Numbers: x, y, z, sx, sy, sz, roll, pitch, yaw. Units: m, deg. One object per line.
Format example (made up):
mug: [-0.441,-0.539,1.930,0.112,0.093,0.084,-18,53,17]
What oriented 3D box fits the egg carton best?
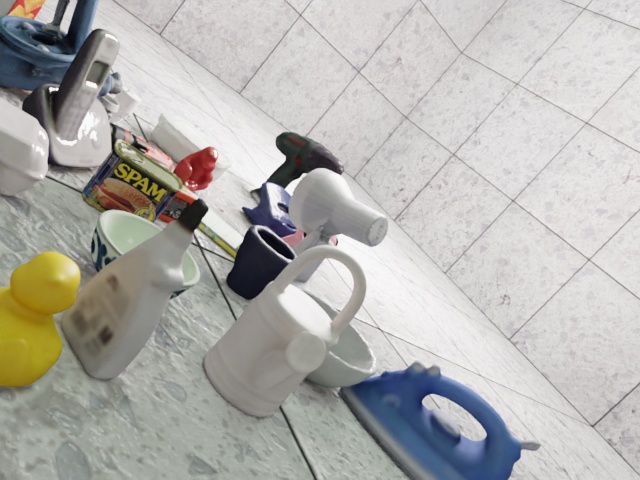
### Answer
egg carton: [-0.362,-0.114,0.603,0.151,0.069,0.107,33,14,-36]

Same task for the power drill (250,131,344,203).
power drill: [-0.063,-0.154,1.368,0.076,0.208,0.229,28,17,-49]

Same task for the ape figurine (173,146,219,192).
ape figurine: [-0.226,-0.137,1.070,0.078,0.092,0.076,31,15,-41]

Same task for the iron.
iron: [0.165,0.249,0.786,0.258,0.141,0.119,42,11,5]

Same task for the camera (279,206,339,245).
camera: [-0.021,-0.034,1.330,0.136,0.100,0.144,46,13,24]

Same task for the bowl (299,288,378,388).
bowl: [-0.005,0.145,0.784,0.168,0.074,0.167,39,12,-9]

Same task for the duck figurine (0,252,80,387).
duck figurine: [-0.216,0.050,0.428,0.078,0.086,0.104,35,13,-28]

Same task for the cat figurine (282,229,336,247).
cat figurine: [-0.018,0.002,1.165,0.067,0.117,0.128,49,14,34]

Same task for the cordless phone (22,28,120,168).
cordless phone: [-0.306,-0.188,0.768,0.094,0.185,0.148,41,11,1]

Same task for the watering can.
watering can: [-0.025,0.093,0.613,0.101,0.194,0.172,33,14,-35]

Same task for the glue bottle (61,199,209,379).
glue bottle: [-0.149,0.033,0.487,0.078,0.173,0.037,47,13,29]

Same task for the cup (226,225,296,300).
cup: [-0.096,0.033,0.854,0.092,0.095,0.117,34,13,-30]

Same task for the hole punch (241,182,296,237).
hole punch: [-0.091,-0.055,1.209,0.100,0.091,0.109,49,14,34]

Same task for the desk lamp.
desk lamp: [0.009,0.004,1.007,0.118,0.213,0.202,26,19,-53]

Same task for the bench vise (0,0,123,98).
bench vise: [-0.383,-0.306,0.869,0.121,0.219,0.208,44,12,15]
